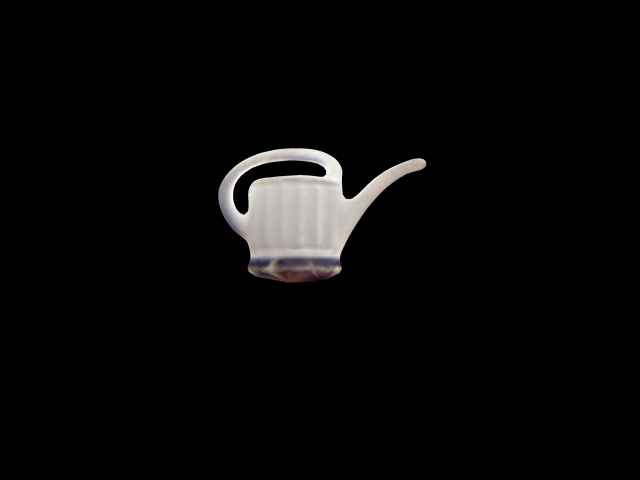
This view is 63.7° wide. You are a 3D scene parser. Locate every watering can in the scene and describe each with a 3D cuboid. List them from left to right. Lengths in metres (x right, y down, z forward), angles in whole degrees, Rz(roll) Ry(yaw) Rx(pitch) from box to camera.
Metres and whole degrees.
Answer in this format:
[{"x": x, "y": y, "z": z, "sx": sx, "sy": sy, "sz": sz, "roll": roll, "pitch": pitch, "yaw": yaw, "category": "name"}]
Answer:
[{"x": 0.003, "y": -0.043, "z": 0.850, "sx": 0.347, "sy": 0.226, "sz": 0.103, "roll": 0, "pitch": -6, "yaw": 4, "category": "watering can"}]
